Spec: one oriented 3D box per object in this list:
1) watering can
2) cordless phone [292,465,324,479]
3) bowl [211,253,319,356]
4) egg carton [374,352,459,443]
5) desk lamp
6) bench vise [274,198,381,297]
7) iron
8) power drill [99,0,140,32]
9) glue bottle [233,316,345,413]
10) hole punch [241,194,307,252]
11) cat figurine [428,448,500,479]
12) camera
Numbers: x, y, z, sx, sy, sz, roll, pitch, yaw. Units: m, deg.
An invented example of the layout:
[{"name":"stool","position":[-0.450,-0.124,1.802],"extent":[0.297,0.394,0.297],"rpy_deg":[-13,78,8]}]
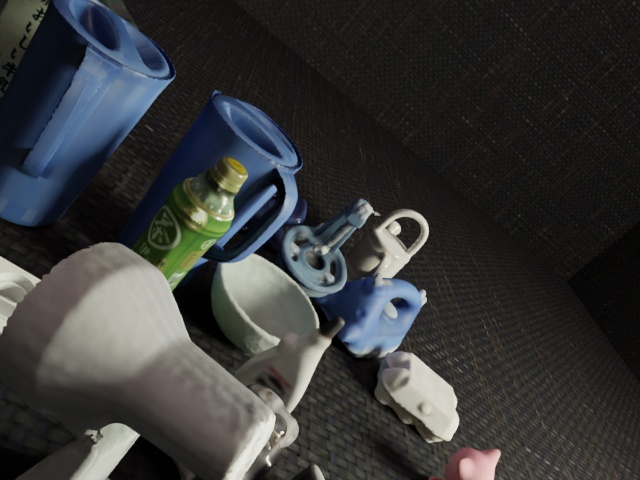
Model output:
[{"name":"watering can","position":[0.130,0.012,1.138],"extent":[0.101,0.194,0.172],"rpy_deg":[31,24,-29]},{"name":"cordless phone","position":[0.045,0.264,0.534],"extent":[0.094,0.185,0.147],"rpy_deg":[16,34,-50]},{"name":"bowl","position":[-0.085,0.099,0.763],"extent":[0.168,0.074,0.167],"rpy_deg":[37,22,-17]},{"name":"egg carton","position":[0.155,0.250,0.915],"extent":[0.150,0.069,0.107],"rpy_deg":[41,21,-7]},{"name":"desk lamp","position":[-0.140,0.138,0.401],"extent":[0.203,0.213,0.118],"rpy_deg":[47,22,9]},{"name":"bench vise","position":[-0.001,-0.003,0.901],"extent":[0.122,0.219,0.207],"rpy_deg":[33,24,-25]},{"name":"iron","position":[0.115,0.118,0.990],"extent":[0.259,0.141,0.118],"rpy_deg":[15,35,-51]},{"name":"power drill","position":[-0.368,-0.305,0.829],"extent":[0.229,0.208,0.076],"rpy_deg":[44,21,2]},{"name":"glue bottle","position":[-0.033,0.141,0.642],"extent":[0.078,0.173,0.037],"rpy_deg":[43,21,-2]},{"name":"hole punch","position":[-0.084,-0.050,1.018],"extent":[0.101,0.091,0.108],"rpy_deg":[36,22,-18]},{"name":"cat figurine","position":[0.213,0.337,0.788],"extent":[0.128,0.117,0.067],"rpy_deg":[38,22,-13]},{"name":"camera","position":[-0.101,0.175,0.557],"extent":[0.136,0.100,0.143],"rpy_deg":[47,22,9]}]
